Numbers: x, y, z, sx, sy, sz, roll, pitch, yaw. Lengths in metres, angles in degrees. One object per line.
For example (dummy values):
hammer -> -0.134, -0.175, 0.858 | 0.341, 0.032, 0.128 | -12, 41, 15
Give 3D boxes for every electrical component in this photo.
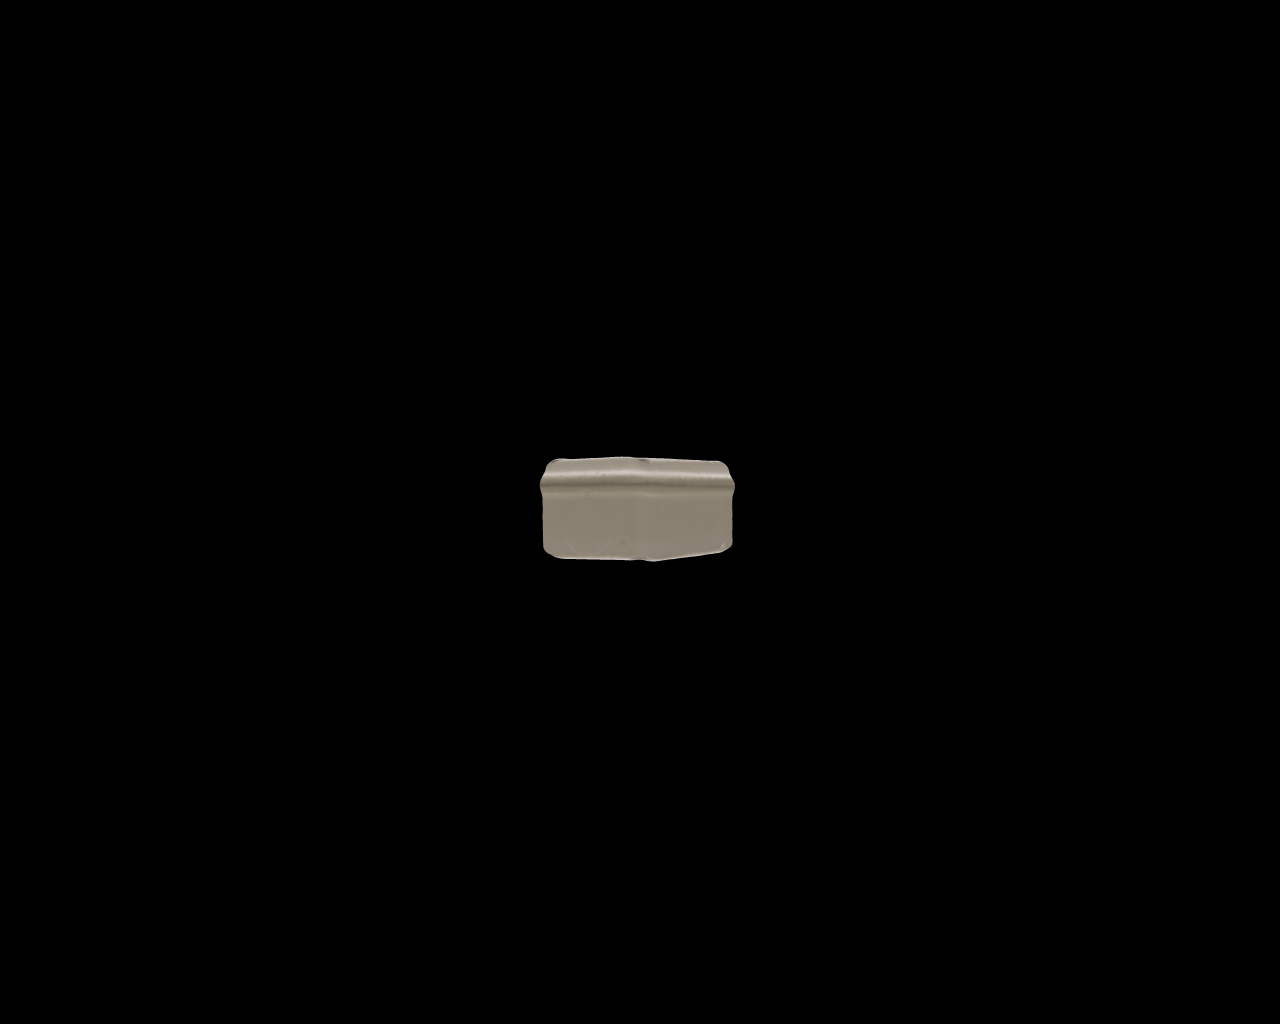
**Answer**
electrical component -> 0.001, -0.003, 0.650 | 0.078, 0.057, 0.113 | 0, 0, 32
